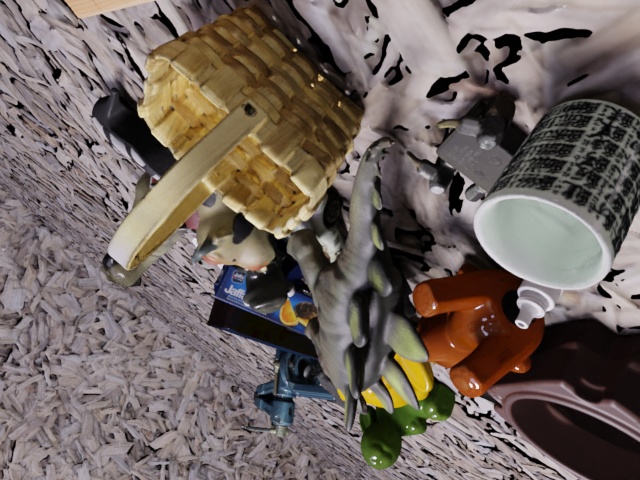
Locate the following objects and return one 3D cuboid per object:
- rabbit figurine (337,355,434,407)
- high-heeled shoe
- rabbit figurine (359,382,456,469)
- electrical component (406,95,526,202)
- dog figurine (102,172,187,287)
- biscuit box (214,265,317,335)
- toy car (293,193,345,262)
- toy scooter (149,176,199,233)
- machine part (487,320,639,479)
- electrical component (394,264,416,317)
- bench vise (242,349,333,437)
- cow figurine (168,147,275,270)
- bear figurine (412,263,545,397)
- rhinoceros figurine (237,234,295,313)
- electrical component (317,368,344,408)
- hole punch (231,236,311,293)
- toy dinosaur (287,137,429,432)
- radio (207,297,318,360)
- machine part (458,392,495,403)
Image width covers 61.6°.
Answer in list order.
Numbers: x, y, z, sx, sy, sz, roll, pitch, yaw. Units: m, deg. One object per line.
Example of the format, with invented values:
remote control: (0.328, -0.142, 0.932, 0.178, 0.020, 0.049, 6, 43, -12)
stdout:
rabbit figurine: (0.098, 0.162, 0.770, 0.163, 0.122, 0.173, 17, 130, 35)
high-heeled shoe: (-0.235, -0.119, 0.783, 0.248, 0.086, 0.145, 47, 156, -3)
rabbit figurine: (0.117, 0.300, 0.906, 0.121, 0.170, 0.159, 39, 156, 0)
electrical component: (0.117, -0.065, 0.413, 0.078, 0.045, 0.102, 43, 156, -5)
dog figurine: (-0.306, -0.021, 0.922, 0.121, 0.190, 0.172, 25, 151, 29)
biscuit box: (-0.064, 0.093, 0.843, 0.202, 0.062, 0.059, 25, -175, -17)
toy car: (-0.001, -0.002, 0.682, 0.074, 0.056, 0.201, 23, 152, 33)
toy scooter: (-0.207, -0.067, 0.827, 0.184, 0.075, 0.135, 3, 111, 25)
machine part: (0.293, 0.182, 0.551, 0.201, 0.087, 0.201, 39, 155, 0)
electrical component: (0.088, 0.054, 0.674, 0.094, 0.021, 0.063, 62, 166, 0)
bench vise: (-0.034, 0.298, 1.105, 0.241, 0.223, 0.128, -8, 146, 42)
cow figurine: (-0.105, -0.057, 0.586, 0.194, 0.127, 0.085, 64, 157, -4)
bear figurine: (0.143, 0.100, 0.581, 0.120, 0.132, 0.196, 67, 155, 12)
rhinoceros figurine: (-0.087, 0.002, 0.685, 0.112, 0.073, 0.190, 82, 171, -56)
electrical component: (0.055, 0.218, 0.921, 0.058, 0.115, 0.134, 20, 152, 32)
hole punch: (-0.067, 0.015, 0.795, 0.142, 0.092, 0.115, 25, -178, 22)
toy dinosaur: (0.042, 0.070, 0.567, 0.199, 0.105, 0.470, -117, 14, -47)
radio: (-0.077, 0.153, 0.954, 0.229, 0.073, 0.131, 25, 165, -25)
machine part: (0.255, 0.217, 0.730, 0.139, 0.039, 0.084, 10, 152, 45)
